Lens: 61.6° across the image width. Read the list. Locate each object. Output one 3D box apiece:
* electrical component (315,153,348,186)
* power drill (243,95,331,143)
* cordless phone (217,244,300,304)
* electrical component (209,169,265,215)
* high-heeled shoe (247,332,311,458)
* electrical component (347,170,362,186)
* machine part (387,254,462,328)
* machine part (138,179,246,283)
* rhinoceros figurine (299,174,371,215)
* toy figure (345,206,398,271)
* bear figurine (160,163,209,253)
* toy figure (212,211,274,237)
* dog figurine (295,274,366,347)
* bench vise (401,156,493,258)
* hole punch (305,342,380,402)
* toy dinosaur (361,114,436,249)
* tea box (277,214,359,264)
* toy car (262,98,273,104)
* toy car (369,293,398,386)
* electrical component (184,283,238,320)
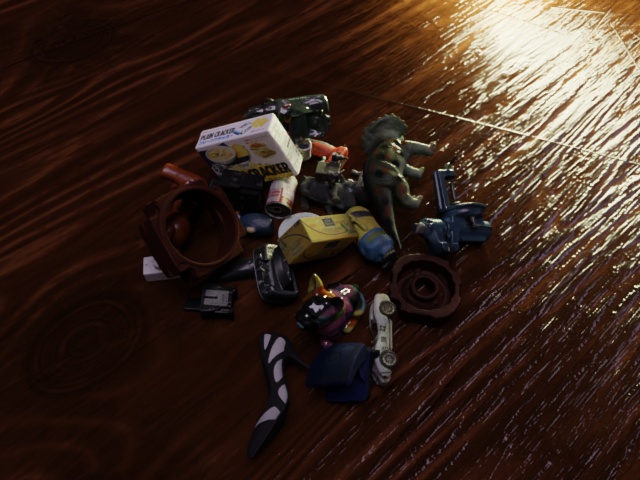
[{"bbox_3d":[0.028,-0.181,1.359,0.078,0.045,0.102,13,46,9],"label":"electrical component"},{"bbox_3d":[-0.074,-0.323,1.428,0.232,0.085,0.207,-14,26,-13],"label":"power drill"},{"bbox_3d":[-0.149,0.088,1.245,0.184,0.088,0.147,-14,59,2],"label":"cordless phone"},{"bbox_3d":[-0.206,-0.116,1.341,0.134,0.114,0.058,9,53,3],"label":"electrical component"},{"bbox_3d":[-0.120,0.303,1.096,0.145,0.086,0.249,25,55,17],"label":"high-heeled shoe"},{"bbox_3d":[0.121,-0.154,1.432,0.094,0.021,0.063,19,58,10],"label":"electrical component"},{"bbox_3d":[0.240,0.114,1.243,0.179,0.056,0.179,1,56,-1],"label":"machine part"},{"bbox_3d":[-0.282,-0.022,1.206,0.201,0.087,0.201,-34,100,-40],"label":"machine part"},{"bbox_3d":[0.037,-0.117,1.381,0.190,0.073,0.112,9,45,6],"label":"rhinoceros figurine"},{"bbox_3d":[0.120,-0.007,1.303,0.089,0.082,0.180,-12,46,-41],"label":"toy figure"},{"bbox_3d":[-0.353,-0.071,1.309,0.132,0.120,0.196,18,63,14],"label":"bear figurine"},{"bbox_3d":[-0.192,-0.041,1.327,0.155,0.064,0.057,7,95,8],"label":"toy figure"},{"bbox_3d":[0.026,0.131,1.129,0.191,0.219,0.108,-38,70,-23],"label":"dog figurine"},{"bbox_3d":[0.312,-0.076,1.319,0.224,0.129,0.240,-2,75,-12],"label":"bench vise"},{"bbox_3d":[0.041,0.262,1.094,0.142,0.092,0.116,-15,52,35],"label":"hole punch"},{"bbox_3d":[0.172,-0.172,1.353,0.192,0.131,0.405,20,51,2],"label":"toy dinosaur"},{"bbox_3d":[-0.003,-0.004,1.237,0.169,0.098,0.068,-8,64,-46],"label":"tea box"},{"bbox_3d":[-0.081,-0.373,1.551,0.202,0.053,0.089,-2,61,-5],"label":"toy car"},{"bbox_3d":[0.134,0.214,1.163,0.056,0.073,0.202,6,57,-3],"label":"toy car"},{"bbox_3d":[-0.249,0.138,1.215,0.119,0.047,0.075,7,57,0],"label":"electrical component"}]
